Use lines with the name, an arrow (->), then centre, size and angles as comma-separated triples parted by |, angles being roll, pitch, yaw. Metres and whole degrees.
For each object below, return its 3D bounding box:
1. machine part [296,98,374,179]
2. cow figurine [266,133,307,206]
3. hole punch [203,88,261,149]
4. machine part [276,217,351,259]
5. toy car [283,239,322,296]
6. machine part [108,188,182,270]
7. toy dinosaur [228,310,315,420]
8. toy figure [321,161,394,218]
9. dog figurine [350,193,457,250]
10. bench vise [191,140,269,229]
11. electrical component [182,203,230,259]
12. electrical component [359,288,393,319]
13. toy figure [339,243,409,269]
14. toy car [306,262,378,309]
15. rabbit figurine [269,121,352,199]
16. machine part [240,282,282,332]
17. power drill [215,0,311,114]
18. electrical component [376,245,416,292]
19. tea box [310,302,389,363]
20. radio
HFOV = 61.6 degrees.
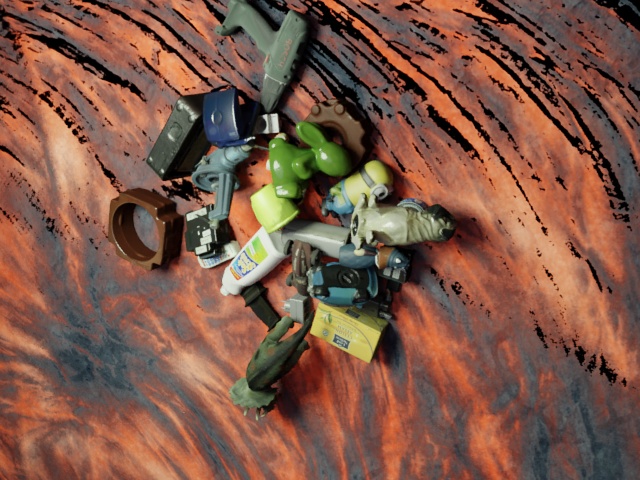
machine part -> 0.031, -0.224, 1.205 | 0.180, 0.056, 0.179 | 9, 112, 24
cow figurine -> -0.074, -0.164, 1.270 | 0.098, 0.068, 0.167 | 15, 116, 16
hole punch -> -0.208, -0.274, 1.213 | 0.142, 0.092, 0.115 | 2, 72, 35
machine part -> -0.003, -0.004, 1.282 | 0.243, 0.079, 0.079 | 11, 111, 22
toy car -> -0.042, 0.072, 1.295 | 0.089, 0.053, 0.202 | 22, 147, 15
machine part -> -0.491, -0.033, 1.510 | 0.202, 0.087, 0.200 | 21, 115, 18
toy dinosaur -> -0.128, 0.318, 1.355 | 0.131, 0.192, 0.404 | 30, 141, 4
toy figure -> 0.081, -0.110, 1.204 | 0.180, 0.082, 0.089 | -23, 98, 33
dog figurine -> 0.174, -0.028, 1.142 | 0.190, 0.172, 0.121 | 7, 95, -16
bench vise -> -0.229, -0.146, 1.296 | 0.224, 0.128, 0.240 | -13, 64, 36
electrical component -> -0.300, -0.018, 1.415 | 0.115, 0.058, 0.134 | -15, 79, 32
electrical component -> 0.129, 0.143, 1.286 | 0.102, 0.045, 0.078 | 17, 142, 24
toy figure -> 0.120, 0.037, 1.184 | 0.155, 0.064, 0.057 | 2, 97, 11
toy car -> 0.048, 0.112, 1.234 | 0.162, 0.109, 0.102 | -2, 142, -8
rabbit figurine -> -0.017, -0.177, 1.169 | 0.170, 0.121, 0.159 | -7, 99, 11
machine part -> -0.155, 0.178, 1.440 | 0.084, 0.039, 0.139 | -37, 87, 25
power drill -> -0.136, -0.431, 1.208 | 0.207, 0.086, 0.232 | 44, 121, 13
electrical component -> 0.171, 0.069, 1.237 | 0.075, 0.048, 0.119 | 22, 113, 20
tea box -> 0.072, 0.215, 1.322 | 0.170, 0.068, 0.098 | 22, 115, 17
radio -> -0.329, -0.253, 1.330 | 0.073, 0.131, 0.229 | 44, 120, 9
